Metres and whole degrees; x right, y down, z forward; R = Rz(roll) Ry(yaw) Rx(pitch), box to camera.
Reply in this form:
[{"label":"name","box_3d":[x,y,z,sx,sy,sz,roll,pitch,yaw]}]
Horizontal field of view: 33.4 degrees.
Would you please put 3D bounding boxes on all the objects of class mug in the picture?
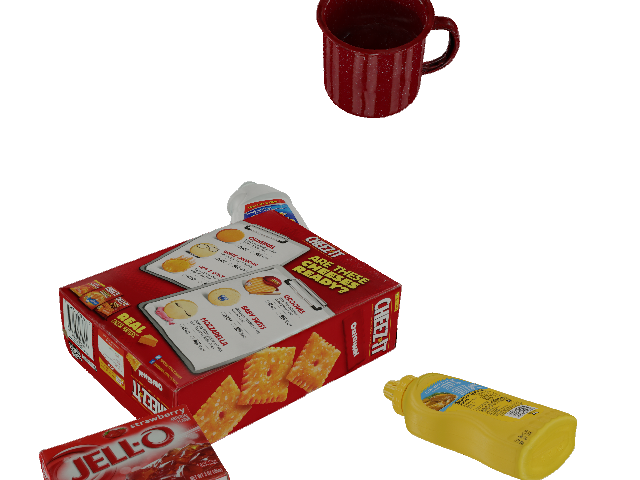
[{"label":"mug","box_3d":[0.055,-0.156,0.869,0.117,0.093,0.081,-7,-36,-5]}]

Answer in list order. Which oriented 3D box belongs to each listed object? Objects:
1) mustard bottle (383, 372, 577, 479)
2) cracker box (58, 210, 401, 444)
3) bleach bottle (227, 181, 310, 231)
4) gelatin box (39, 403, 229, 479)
[{"label":"mustard bottle","box_3d":[0.138,0.168,1.017,0.192,0.058,0.096,15,22,41]},{"label":"cracker box","box_3d":[-0.069,0.064,0.834,0.213,0.072,0.164,-22,37,-35]},{"label":"bleach bottle","box_3d":[-0.065,-0.003,1.227,0.102,0.068,0.251,-7,29,-13]},{"label":"gelatin box","box_3d":[-0.102,0.131,0.585,0.089,0.030,0.073,-15,28,-20]}]
